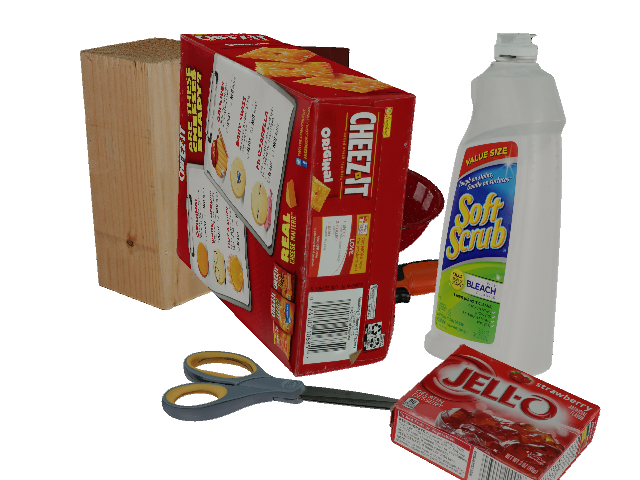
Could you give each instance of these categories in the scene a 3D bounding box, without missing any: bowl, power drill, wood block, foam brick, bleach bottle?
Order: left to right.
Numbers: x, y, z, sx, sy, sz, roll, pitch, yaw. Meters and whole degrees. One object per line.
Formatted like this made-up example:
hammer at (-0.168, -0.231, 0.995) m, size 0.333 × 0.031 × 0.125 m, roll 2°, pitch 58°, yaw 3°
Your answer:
wood block at (-0.135, -0.059, 0.903) m, size 0.091 × 0.206 × 0.090 m, roll 16°, pitch 26°, yaw 37°
foam brick at (-0.012, -0.184, 1.153) m, size 0.078 × 0.051 × 0.053 m, roll -1°, pitch 11°, yaw -14°
bowl at (0.034, -0.024, 1.009) m, size 0.162 × 0.055 × 0.162 m, roll 5°, pitch 27°, yaw -3°
power drill at (0.105, 0.060, 1.191) m, size 0.187 × 0.057 × 0.184 m, roll -4°, pitch 28°, yaw -4°
bleach bottle at (0.133, -0.028, 0.802) m, size 0.067 × 0.251 × 0.103 m, roll -8°, pitch 15°, yaw -36°

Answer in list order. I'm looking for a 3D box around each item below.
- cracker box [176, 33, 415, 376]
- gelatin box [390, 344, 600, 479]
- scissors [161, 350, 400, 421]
cracker box at (-0.026, -0.035, 0.678) m, size 0.072 × 0.164 × 0.214 m, roll -5°, pitch 21°, yaw -25°
gelatin box at (0.093, 0.098, 0.575) m, size 0.089 × 0.030 × 0.073 m, roll 24°, pitch 37°, yaw 30°
scissors at (-0.040, 0.125, 0.826) m, size 0.202 × 0.016 × 0.096 m, roll 12°, pitch 31°, yaw 36°
